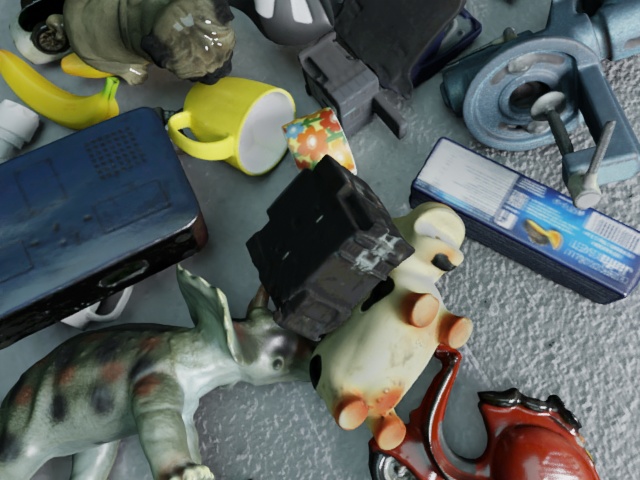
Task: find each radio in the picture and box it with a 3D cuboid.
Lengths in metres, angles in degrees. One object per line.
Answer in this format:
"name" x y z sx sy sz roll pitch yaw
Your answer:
"radio" -0.220 -0.010 0.465 0.230 0.073 0.131 -28 74 -13

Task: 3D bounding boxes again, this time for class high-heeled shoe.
"high-heeled shoe" -0.030 -0.315 0.508 0.145 0.086 0.248 18 102 23

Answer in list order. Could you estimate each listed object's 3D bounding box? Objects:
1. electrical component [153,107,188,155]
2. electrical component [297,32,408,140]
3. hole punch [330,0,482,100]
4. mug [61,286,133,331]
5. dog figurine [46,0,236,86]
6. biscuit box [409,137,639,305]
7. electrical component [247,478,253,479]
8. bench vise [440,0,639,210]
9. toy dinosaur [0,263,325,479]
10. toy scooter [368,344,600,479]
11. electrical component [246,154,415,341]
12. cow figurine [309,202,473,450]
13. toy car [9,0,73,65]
"electrical component" -0.185 -0.104 0.570 0.102 0.045 0.078 -7 76 6
"electrical component" 0.032 -0.138 0.534 0.048 0.074 0.119 -35 76 -4
"hole punch" 0.089 -0.222 0.551 0.116 0.092 0.142 -45 74 26
"mug" -0.234 0.028 0.525 0.110 0.080 0.107 16 71 13
"dog figurine" -0.171 -0.194 0.496 0.172 0.121 0.191 -18 28 -6
"biscuit box" 0.183 -0.017 0.484 0.203 0.062 0.059 30 80 14
"electrical component" -0.088 0.254 0.471 0.094 0.021 0.063 -32 74 -2
"bench vise" 0.222 -0.128 0.463 0.224 0.128 0.241 -9 50 14
"toy dinosaur" -0.190 0.142 0.473 0.405 0.131 0.192 -17 61 8
"toy scooter" 0.134 0.154 0.440 0.184 0.075 0.135 5 76 15
"electrical component" -0.001 -0.001 0.450 0.115 0.058 0.134 -46 39 13
"cow figurine" 0.060 0.056 0.457 0.195 0.085 0.127 -59 33 0
"toy car" -0.265 -0.277 0.624 0.202 0.056 0.073 -30 66 -2
